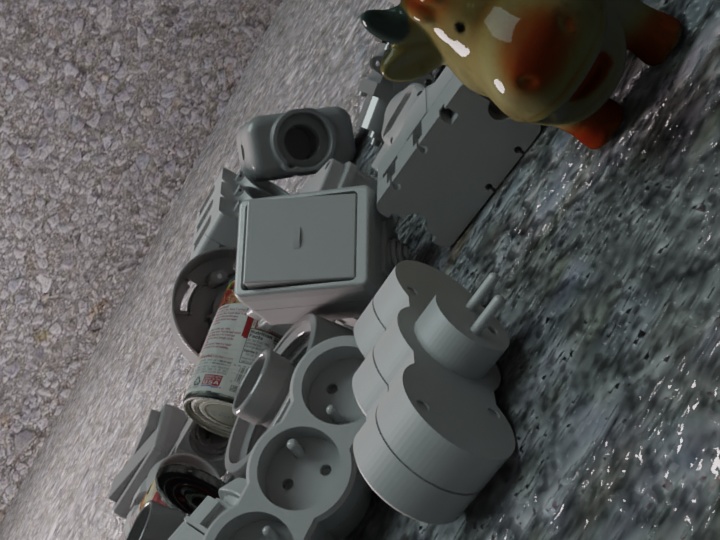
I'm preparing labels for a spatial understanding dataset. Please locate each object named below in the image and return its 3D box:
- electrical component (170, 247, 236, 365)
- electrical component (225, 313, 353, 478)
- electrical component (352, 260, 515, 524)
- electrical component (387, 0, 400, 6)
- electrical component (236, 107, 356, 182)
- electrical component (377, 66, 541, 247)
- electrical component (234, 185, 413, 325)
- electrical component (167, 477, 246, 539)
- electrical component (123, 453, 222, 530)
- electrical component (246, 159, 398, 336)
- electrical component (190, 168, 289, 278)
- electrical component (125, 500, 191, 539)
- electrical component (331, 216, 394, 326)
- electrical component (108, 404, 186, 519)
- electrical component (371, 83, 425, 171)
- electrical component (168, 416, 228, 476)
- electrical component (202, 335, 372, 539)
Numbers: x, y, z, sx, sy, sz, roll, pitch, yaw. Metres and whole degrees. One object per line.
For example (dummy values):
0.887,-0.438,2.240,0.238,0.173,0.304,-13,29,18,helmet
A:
-0.100,0.034,0.833,0.099,0.099,0.064,-67,9,-20,electrical component
-0.035,0.075,0.598,0.108,0.060,0.108,-55,15,21,electrical component
0.037,0.034,0.449,0.073,0.052,0.138,-55,16,24,electrical component
0.084,-0.237,0.678,0.186,0.105,0.060,-67,15,-19,electrical component
-0.055,-0.110,0.943,0.059,0.095,0.053,179,81,-74,electrical component
0.052,-0.068,0.589,0.089,0.050,0.055,-54,17,29,electrical component
-0.019,-0.009,0.614,0.061,0.096,0.061,48,-140,-63,electrical component
-0.063,0.146,0.559,0.058,0.078,0.057,23,58,35,electrical component
-0.133,0.170,0.779,0.057,0.058,0.078,-55,15,35,electrical component
-0.024,-0.010,0.731,0.078,0.057,0.113,-37,29,59,electrical component
-0.093,-0.033,0.946,0.061,0.089,0.150,-58,15,14,electrical component
-0.100,0.170,0.621,0.079,0.077,0.043,-35,30,61,electrical component
0.000,0.000,0.662,0.078,0.040,0.040,-65,15,-11,electrical component
-0.163,0.167,0.878,0.096,0.061,0.061,-56,16,23,electrical component
0.033,-0.074,0.679,0.079,0.043,0.077,-59,14,10,electrical component
-0.111,0.118,0.828,0.081,0.042,0.063,-58,11,11,electrical component
-0.020,0.106,0.517,0.138,0.052,0.073,-62,-23,-19,electrical component
